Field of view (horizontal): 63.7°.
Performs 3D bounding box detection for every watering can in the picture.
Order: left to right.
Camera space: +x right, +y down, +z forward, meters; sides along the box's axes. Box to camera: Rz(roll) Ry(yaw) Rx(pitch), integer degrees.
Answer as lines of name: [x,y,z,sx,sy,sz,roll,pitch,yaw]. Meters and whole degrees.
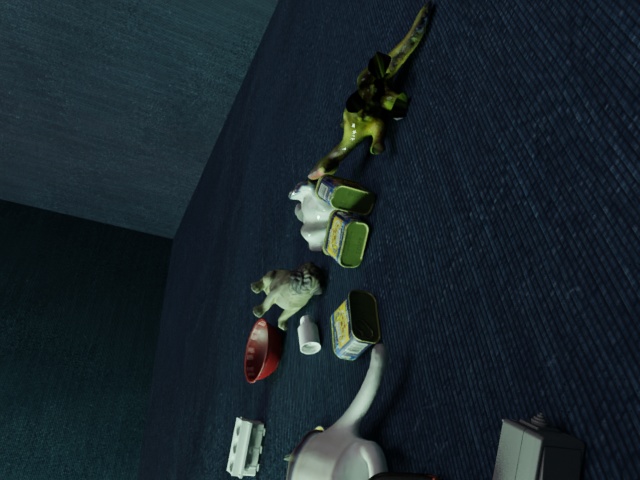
watering can: [0.038,0.342,0.803,0.222,0.103,0.353,-24,53,57]

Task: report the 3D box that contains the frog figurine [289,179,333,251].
frog figurine: [0.004,-0.060,1.185,0.135,0.124,0.160,-29,86,49]

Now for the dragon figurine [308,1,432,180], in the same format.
dragon figurine: [0.099,-0.299,1.101,0.412,0.121,0.243,-59,16,-5]
